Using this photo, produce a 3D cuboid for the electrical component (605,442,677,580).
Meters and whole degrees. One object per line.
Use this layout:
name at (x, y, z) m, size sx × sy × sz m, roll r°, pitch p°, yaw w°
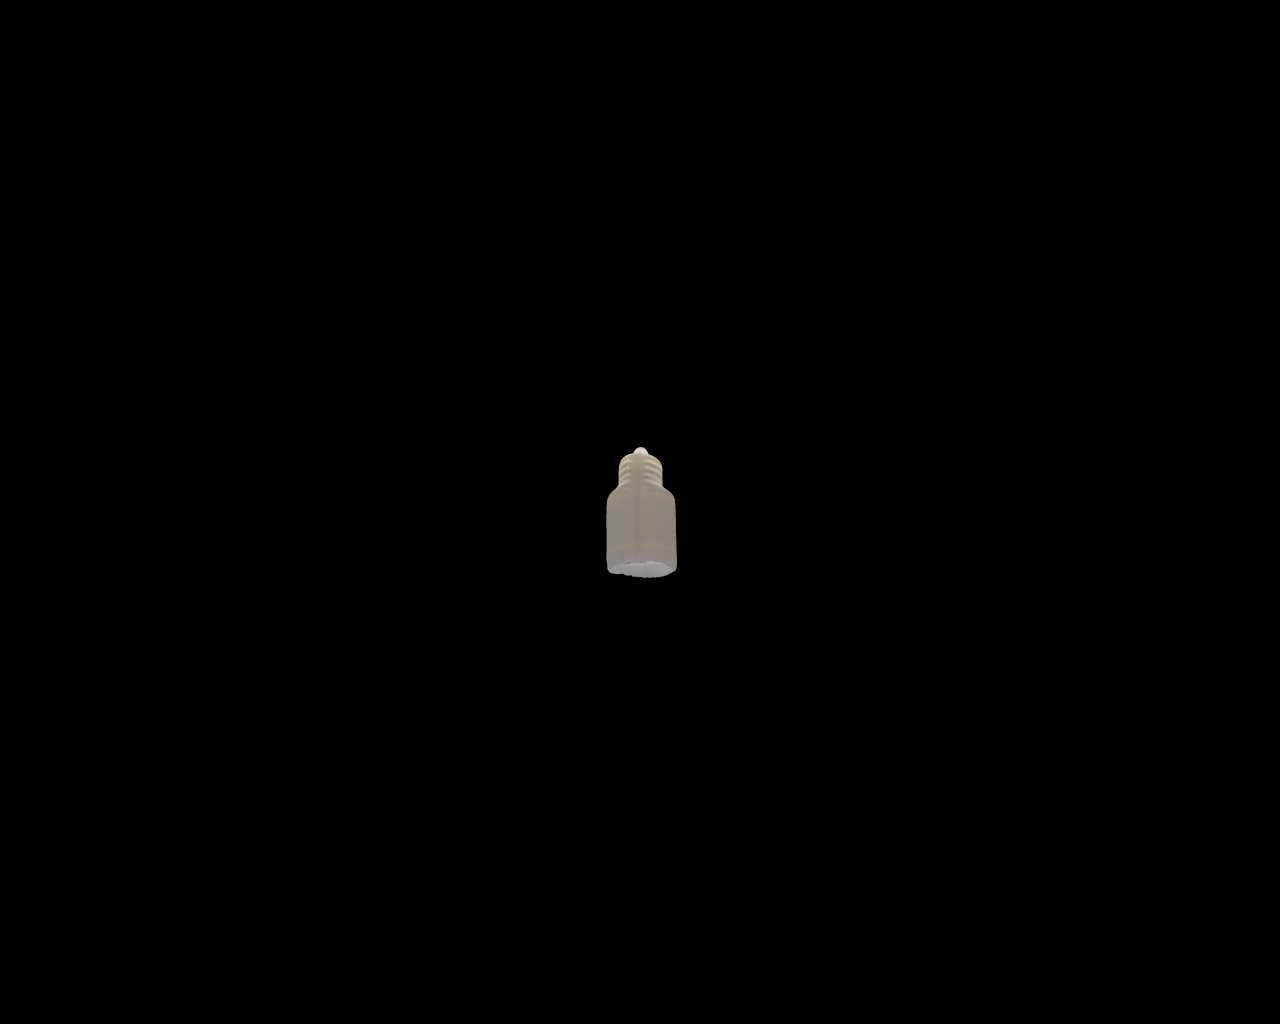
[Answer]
electrical component at (0.001, -0.003, 0.650) m, size 0.043 × 0.081 × 0.043 m, roll 0°, pitch -15°, yaw 0°
